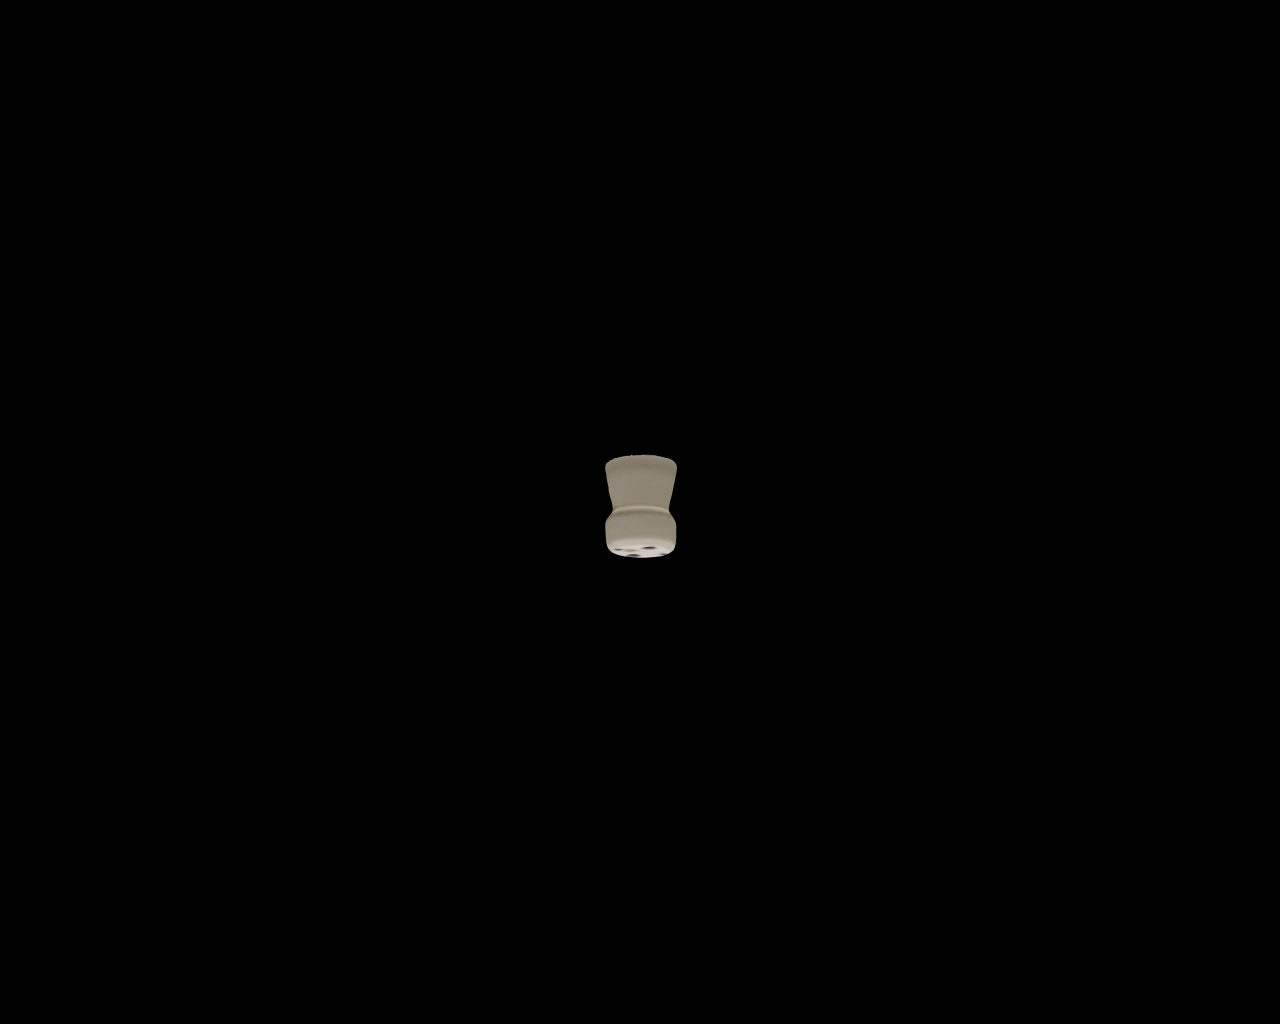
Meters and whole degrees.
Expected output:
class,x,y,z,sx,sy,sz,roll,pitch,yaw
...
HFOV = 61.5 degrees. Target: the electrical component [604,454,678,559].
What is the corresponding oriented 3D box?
class,x,y,z,sx,sy,sz,roll,pitch,yaw
electrical component,0.001,-0.003,0.650,0.045,0.055,0.045,0,-14,0
